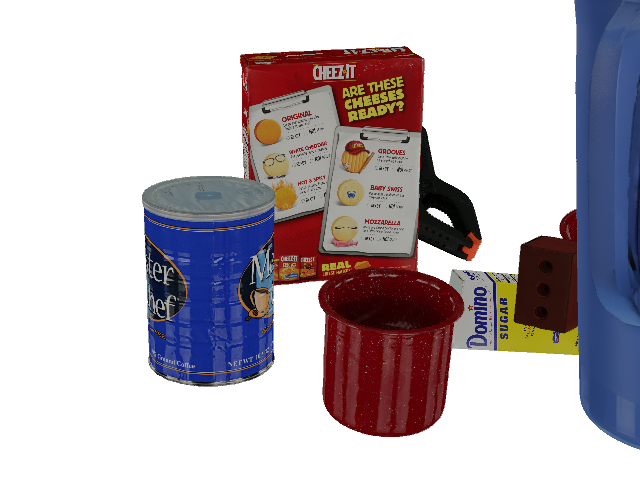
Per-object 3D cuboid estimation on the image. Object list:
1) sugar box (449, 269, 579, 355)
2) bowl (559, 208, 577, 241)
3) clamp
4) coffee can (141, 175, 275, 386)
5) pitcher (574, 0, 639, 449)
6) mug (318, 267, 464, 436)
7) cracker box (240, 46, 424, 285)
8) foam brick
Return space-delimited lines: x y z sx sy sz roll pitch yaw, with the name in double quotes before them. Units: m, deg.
"sugar box" 0.242 0.090 1.320 0.176 0.093 0.048 3 19 -16
"bowl" 0.339 0.013 1.157 0.162 0.055 0.162 -2 26 1
"clamp" 0.103 -0.054 1.238 0.164 0.036 0.210 -15 52 -28
"coffee can" -0.087 0.030 0.841 0.103 0.140 0.103 1 19 -1
"pitcher" 0.184 -0.015 0.532 0.149 0.243 0.145 -4 19 -5
"mug" 0.047 0.069 0.704 0.093 0.081 0.117 10 25 17
"cracker box" 0.009 -0.070 1.010 0.164 0.214 0.072 -4 21 -10
"foam brick" 0.215 0.040 0.985 0.053 0.078 0.051 11 17 32
